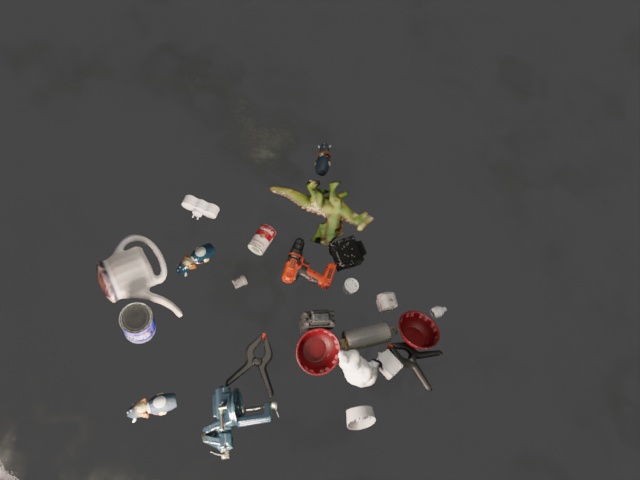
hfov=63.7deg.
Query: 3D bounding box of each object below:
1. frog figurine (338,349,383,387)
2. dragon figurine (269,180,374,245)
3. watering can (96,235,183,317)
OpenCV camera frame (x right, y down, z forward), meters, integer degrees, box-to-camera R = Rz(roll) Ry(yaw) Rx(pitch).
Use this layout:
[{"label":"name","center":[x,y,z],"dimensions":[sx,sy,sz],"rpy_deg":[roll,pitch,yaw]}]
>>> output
[{"label":"frog figurine","center":[0.122,0.440,1.766],"dimensions":[0.139,0.158,0.122],"rpy_deg":[28,92,37]},{"label":"dragon figurine","center":[0.006,-0.103,2.044],"dimensions":[0.410,0.120,0.246],"rpy_deg":[-1,73,-4]},{"label":"watering can","center":[-0.627,0.144,1.767],"dimensions":[0.226,0.102,0.352],"rpy_deg":[-23,72,-21]}]
